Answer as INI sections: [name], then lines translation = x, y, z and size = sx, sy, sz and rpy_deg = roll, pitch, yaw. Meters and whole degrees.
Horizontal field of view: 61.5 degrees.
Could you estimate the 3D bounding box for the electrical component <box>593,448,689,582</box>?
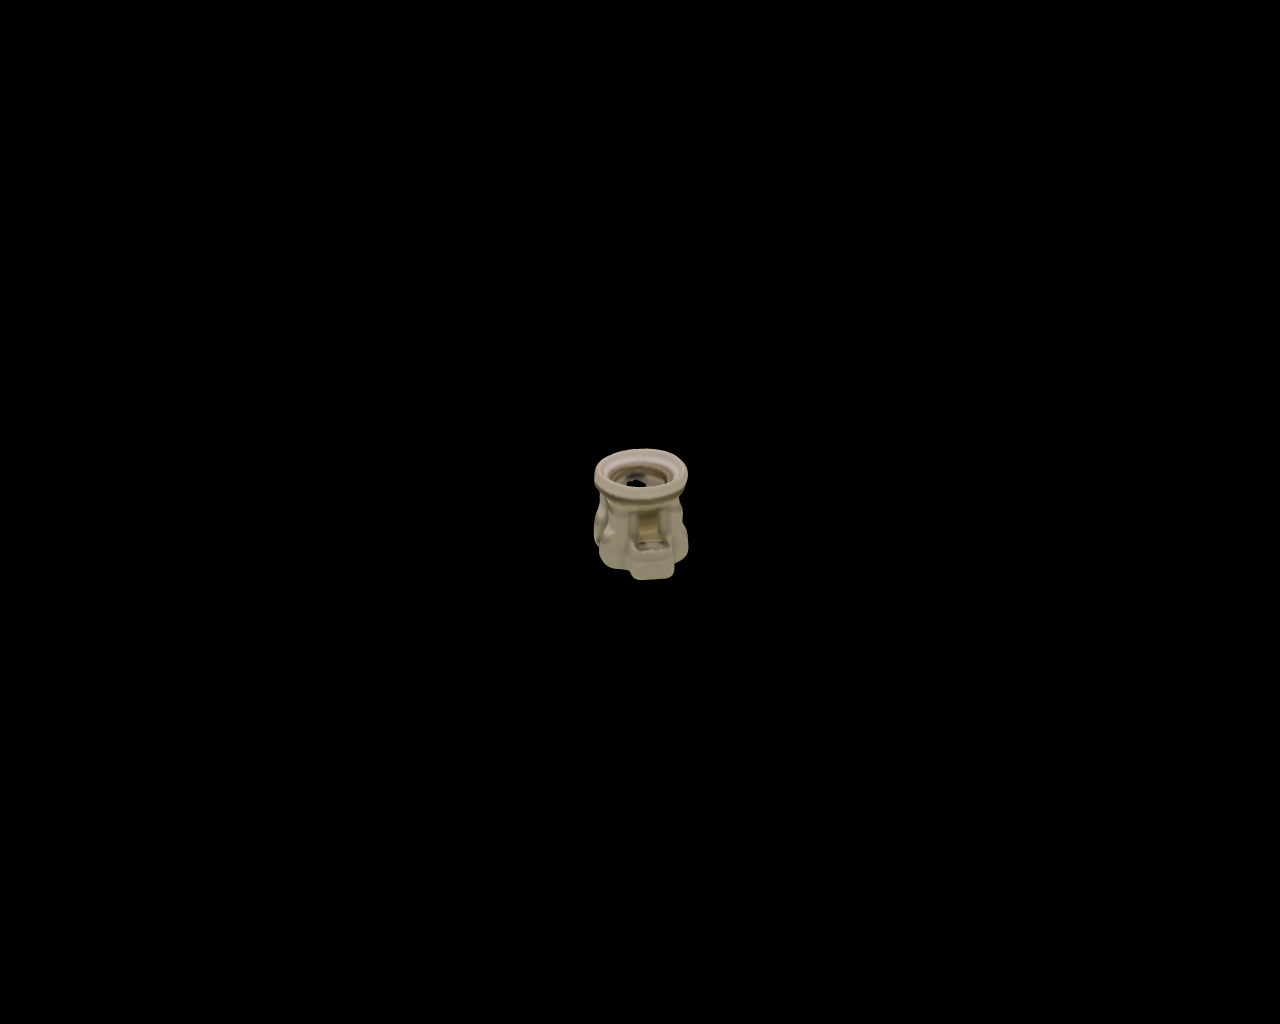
[electrical component]
translation = 0.001, -0.003, 0.650
size = 0.058, 0.056, 0.078
rpy_deg = -5, 29, -10
